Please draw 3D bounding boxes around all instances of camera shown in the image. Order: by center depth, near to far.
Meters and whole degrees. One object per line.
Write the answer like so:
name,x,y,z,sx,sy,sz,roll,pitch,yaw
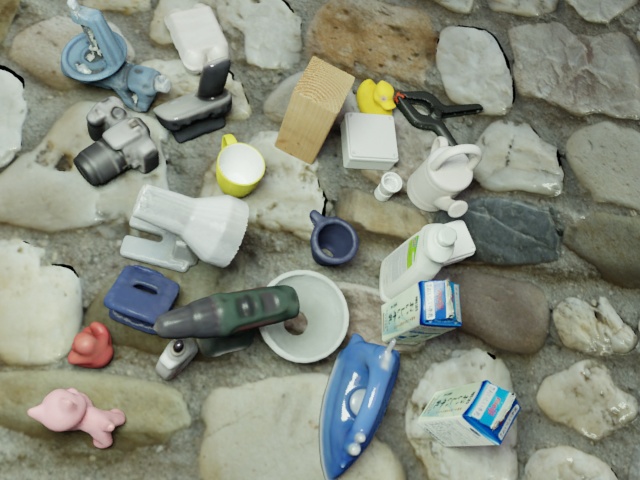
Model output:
camera,-0.386,-0.175,1.046,0.137,0.100,0.143,-40,85,-24

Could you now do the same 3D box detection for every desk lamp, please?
desk lamp,-0.233,-0.018,0.969,0.203,0.213,0.118,14,68,-10

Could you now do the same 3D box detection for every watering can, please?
watering can,0.259,-0.131,1.153,0.101,0.194,0.173,-23,78,-21

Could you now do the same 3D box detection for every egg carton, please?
egg carton,-0.252,-0.417,1.186,0.107,0.069,0.150,-21,77,-21

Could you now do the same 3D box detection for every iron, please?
iron,0.072,0.288,0.981,0.119,0.141,0.258,23,67,-6

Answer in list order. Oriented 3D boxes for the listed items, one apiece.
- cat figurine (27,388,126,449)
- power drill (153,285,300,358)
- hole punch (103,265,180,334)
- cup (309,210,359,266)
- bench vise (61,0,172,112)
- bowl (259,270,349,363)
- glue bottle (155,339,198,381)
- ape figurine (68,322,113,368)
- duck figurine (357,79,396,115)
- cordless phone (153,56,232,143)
cat figurine,-0.371,0.270,0.880,0.128,0.117,0.067,24,66,-5
power drill,-0.153,0.135,0.938,0.230,0.208,0.075,-13,74,-19
hole punch,-0.303,0.095,0.976,0.109,0.091,0.101,21,67,-7
cup,0.010,0.004,1.091,0.092,0.095,0.117,-34,82,-23
bench vise,-0.374,-0.344,1.045,0.208,0.219,0.121,4,70,-13
bowl,-0.036,0.143,1.040,0.168,0.074,0.167,5,70,-13
glue bottle,-0.229,0.183,0.920,0.037,0.173,0.078,40,66,2
ape figurine,-0.375,0.171,0.929,0.078,0.092,0.076,-37,83,-23
duck figurine,0.128,-0.312,1.242,0.078,0.086,0.104,-25,79,-21
cordless phone,-0.235,-0.277,1.077,0.148,0.185,0.094,-31,81,-22
